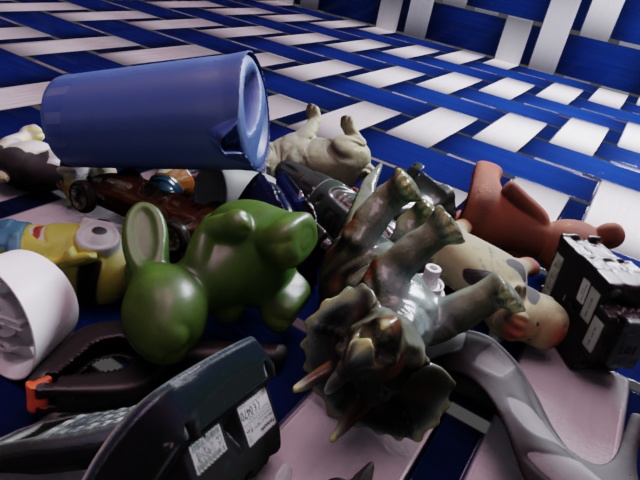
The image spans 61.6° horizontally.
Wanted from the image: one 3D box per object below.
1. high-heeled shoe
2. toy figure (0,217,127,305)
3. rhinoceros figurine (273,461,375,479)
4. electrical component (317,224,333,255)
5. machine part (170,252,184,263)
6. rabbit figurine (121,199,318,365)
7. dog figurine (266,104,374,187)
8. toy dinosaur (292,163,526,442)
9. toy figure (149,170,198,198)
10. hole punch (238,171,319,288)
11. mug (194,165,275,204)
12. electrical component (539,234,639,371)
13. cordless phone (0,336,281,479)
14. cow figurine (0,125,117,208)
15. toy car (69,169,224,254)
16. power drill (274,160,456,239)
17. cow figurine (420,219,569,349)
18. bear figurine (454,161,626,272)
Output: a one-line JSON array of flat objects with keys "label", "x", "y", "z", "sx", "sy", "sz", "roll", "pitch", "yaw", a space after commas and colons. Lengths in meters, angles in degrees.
[{"label": "high-heeled shoe", "x": 0.143, "y": 0.166, "z": 0.447, "sx": 0.249, "sy": 0.086, "sz": 0.145, "roll": 15, "pitch": 57, "yaw": 43}, {"label": "toy figure", "x": -0.269, "y": 0.023, "z": 0.520, "sx": 0.180, "sy": 0.089, "sz": 0.082, "roll": -6, "pitch": 47, "yaw": -11}, {"label": "rhinoceros figurine", "x": 0.041, "y": 0.193, "z": 0.334, "sx": 0.190, "sy": 0.073, "sz": 0.112, "roll": 9, "pitch": 31, "yaw": -4}, {"label": "electrical component", "x": -0.001, "y": -0.002, "z": 0.670, "sx": 0.021, "sy": 0.063, "sz": 0.094, "roll": -44, "pitch": 56, "yaw": -3}, {"label": "machine part", "x": -0.195, "y": 0.012, "z": 0.604, "sx": 0.139, "sy": 0.039, "sz": 0.084, "roll": 0, "pitch": 39, "yaw": -21}, {"label": "rabbit figurine", "x": -0.105, "y": 0.027, "z": 0.464, "sx": 0.159, "sy": 0.121, "sz": 0.170, "roll": 32, "pitch": 42, "yaw": 19}, {"label": "dog figurine", "x": -0.027, "y": -0.107, "z": 0.819, "sx": 0.173, "sy": 0.121, "sz": 0.190, "roll": 25, "pitch": 46, "yaw": 29}, {"label": "toy dinosaur", "x": 0.054, "y": 0.040, "z": 0.529, "sx": 0.131, "sy": 0.192, "sz": 0.405, "roll": 48, "pitch": 8, "yaw": -18}, {"label": "toy figure", "x": -0.191, "y": -0.082, "z": 0.743, "sx": 0.058, "sy": 0.064, "sz": 0.154, "roll": 41, "pitch": 31, "yaw": 4}, {"label": "hole punch", "x": -0.060, "y": -0.008, "z": 0.612, "sx": 0.092, "sy": 0.115, "sz": 0.142, "roll": -9, "pitch": 34, "yaw": -16}, {"label": "mug", "x": -0.101, "y": -0.072, "z": 0.716, "sx": 0.107, "sy": 0.109, "sz": 0.081, "roll": 0, "pitch": 18, "yaw": -44}, {"label": "electrical component", "x": 0.296, "y": 0.073, "z": 0.580, "sx": 0.058, "sy": 0.114, "sz": 0.134, "roll": 2, "pitch": 31, "yaw": -7}, {"label": "cordless phone", "x": -0.134, "y": 0.132, "z": 0.382, "sx": 0.184, "sy": 0.088, "sz": 0.146, "roll": -11, "pitch": 2, "yaw": 21}, {"label": "cow figurine", "x": -0.350, "y": -0.090, "z": 0.696, "sx": 0.168, "sy": 0.068, "sz": 0.098, "roll": 18, "pitch": 36, "yaw": 19}, {"label": "toy car", "x": -0.194, "y": -0.042, "z": 0.611, "sx": 0.202, "sy": 0.053, "sz": 0.089, "roll": 23, "pitch": 30, "yaw": 23}, {"label": "power drill", "x": 0.075, "y": -0.057, "z": 0.751, "sx": 0.207, "sy": 0.086, "sz": 0.232, "roll": -10, "pitch": 43, "yaw": -40}, {"label": "cow figurine", "x": 0.192, "y": 0.051, "z": 0.615, "sx": 0.127, "sy": 0.085, "sz": 0.195, "roll": -10, "pitch": 38, "yaw": -42}, {"label": "bear figurine", "x": 0.287, "y": -0.016, "z": 0.728, "sx": 0.196, "sy": 0.120, "sz": 0.132, "roll": 17, "pitch": 27, "yaw": 7}]
